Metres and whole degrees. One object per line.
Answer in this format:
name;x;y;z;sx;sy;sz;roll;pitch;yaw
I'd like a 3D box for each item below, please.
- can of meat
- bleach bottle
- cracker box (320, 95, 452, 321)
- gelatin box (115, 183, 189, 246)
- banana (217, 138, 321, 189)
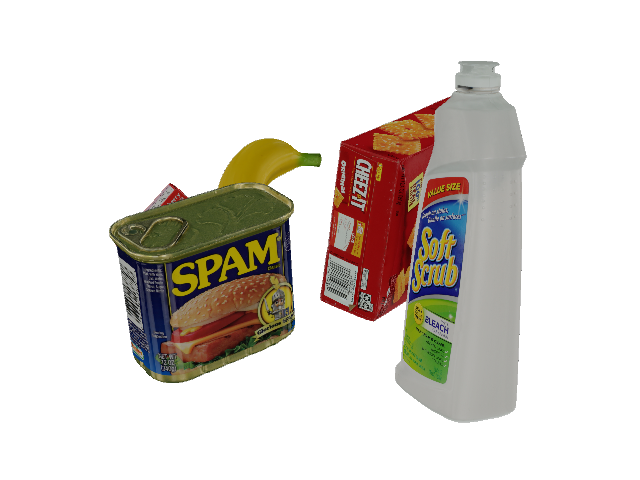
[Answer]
can of meat;-0.064;0.024;0.611;0.101;0.084;0.058;-19;31;-29
bleach bottle;0.103;-0.003;0.769;0.068;0.251;0.103;-6;17;-24
cracker box;0.095;-0.036;1.030;0.072;0.164;0.213;23;30;30
gelatin box;-0.158;-0.003;1.122;0.073;0.089;0.030;43;-5;-29
banana;-0.051;-0.040;0.884;0.069;0.037;0.197;12;34;8
